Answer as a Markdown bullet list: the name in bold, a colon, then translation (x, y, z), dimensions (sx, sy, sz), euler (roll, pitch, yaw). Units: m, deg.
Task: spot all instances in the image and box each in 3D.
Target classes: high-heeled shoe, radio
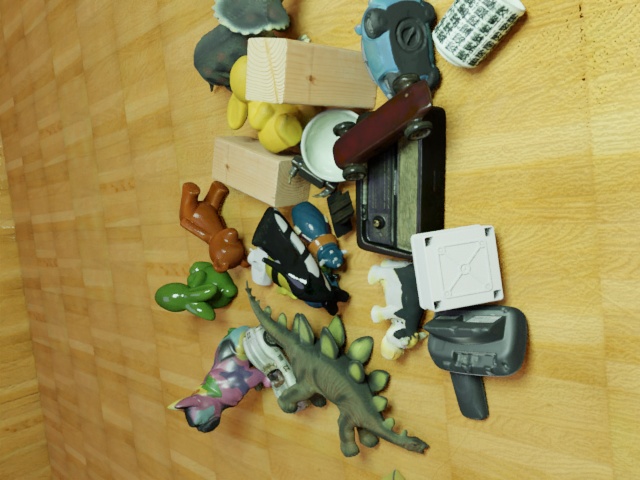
- **high-heeled shoe**: translation (-0.045, 0.021, 0.987), dimensions (0.086, 0.145, 0.249), euler (-54, 20, 22)
- **radio**: translation (0.123, -0.091, 0.842), dimensions (0.131, 0.073, 0.229), euler (8, 101, 43)

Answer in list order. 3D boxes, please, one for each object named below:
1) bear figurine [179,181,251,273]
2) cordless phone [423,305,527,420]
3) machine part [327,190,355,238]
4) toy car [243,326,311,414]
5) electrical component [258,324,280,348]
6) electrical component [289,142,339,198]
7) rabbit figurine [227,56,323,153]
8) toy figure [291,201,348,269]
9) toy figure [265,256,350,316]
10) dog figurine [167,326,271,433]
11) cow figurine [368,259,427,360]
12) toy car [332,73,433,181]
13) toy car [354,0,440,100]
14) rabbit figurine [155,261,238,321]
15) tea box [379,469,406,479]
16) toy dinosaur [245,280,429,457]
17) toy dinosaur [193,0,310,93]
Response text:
- **bear figurine**: translation (-0.227, -0.026, 1.185), dimensions (0.196, 0.120, 0.131), euler (43, 122, 30)
- **cordless phone**: translation (0.239, 0.189, 0.790), dimensions (0.147, 0.089, 0.184), euler (-7, 104, 45)
- **machine part**: translation (0.035, -0.048, 0.925), dimensions (0.139, 0.039, 0.084), euler (97, 165, -86)
- **toy car**: translation (-0.090, 0.268, 1.121), dimensions (0.201, 0.056, 0.073), euler (53, 132, 4)
- **electrical component**: translation (-0.101, 0.210, 1.168), dimensions (0.094, 0.021, 0.063), euler (50, 129, 29)
- **electrical component**: translation (-0.009, -0.122, 0.966), dimensions (0.102, 0.078, 0.045), euler (29, 151, 3)
- **rabbit figurine**: translation (-0.099, -0.252, 0.974), dimensions (0.162, 0.122, 0.173), euler (0, 136, 53)
- **toy figure**: translation (-0.001, -0.004, 0.993), dimensions (0.064, 0.057, 0.154), euler (-36, 62, 10)
- **toy figure**: translation (-0.029, 0.072, 1.021), dimensions (0.180, 0.082, 0.089), euler (29, 144, 42)
- **dog figurine**: translation (-0.222, 0.299, 1.157), dimensions (0.108, 0.219, 0.191), euler (-30, 77, 57)
- **cow figurine**: translation (0.138, 0.116, 0.876), dimensions (0.098, 0.068, 0.167), euler (-2, 97, 40)
- **toy car**: translation (0.090, -0.158, 0.777), dimensions (0.202, 0.053, 0.089), euler (-29, 64, 47)
- **toy car**: translation (0.113, -0.285, 0.811), dimensions (0.103, 0.109, 0.161), euler (16, 122, 67)
- **rabbit figurine**: translation (-0.287, 0.133, 1.237), dimensions (0.159, 0.170, 0.121), euler (18, 111, 43)
- **tea box**: translation (0.149, 0.504, 0.934), dimensions (0.170, 0.068, 0.098), euler (45, 127, 32)
- **toy dinosaur**: translation (0.004, 0.241, 1.015), dimensions (0.472, 0.105, 0.198), euler (28, 110, 29)
- **toy dinosaur**: translation (-0.164, -0.359, 1.004), dimensions (0.405, 0.192, 0.131), euler (-25, 77, 44)
